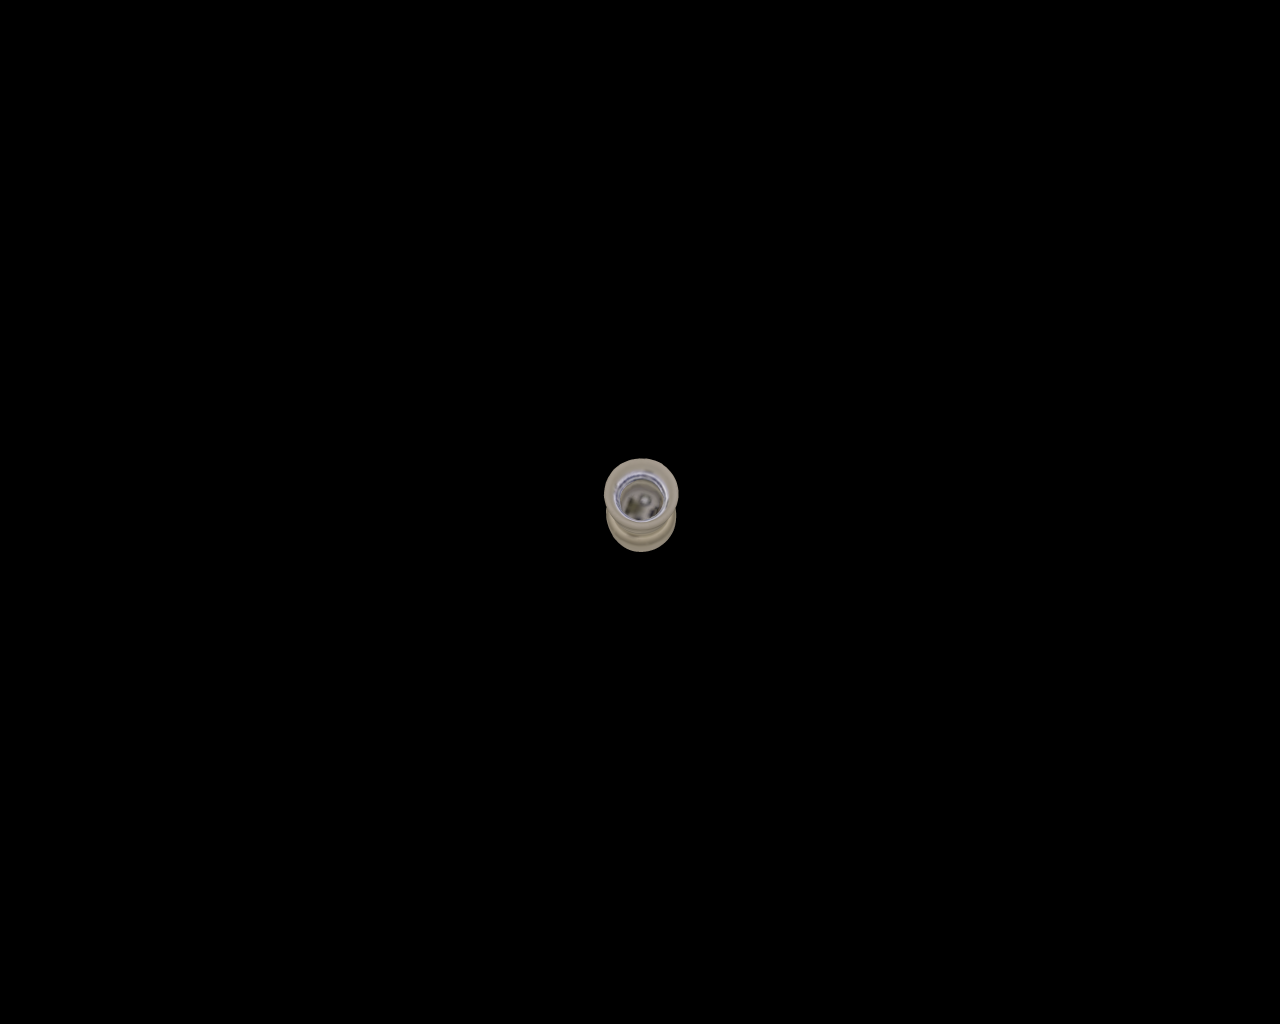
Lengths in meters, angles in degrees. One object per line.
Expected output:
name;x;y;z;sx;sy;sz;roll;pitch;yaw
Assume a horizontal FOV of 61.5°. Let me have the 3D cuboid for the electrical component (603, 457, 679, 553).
electrical component;0.001;-0.003;0.650;0.045;0.045;0.055;0;-20;0
